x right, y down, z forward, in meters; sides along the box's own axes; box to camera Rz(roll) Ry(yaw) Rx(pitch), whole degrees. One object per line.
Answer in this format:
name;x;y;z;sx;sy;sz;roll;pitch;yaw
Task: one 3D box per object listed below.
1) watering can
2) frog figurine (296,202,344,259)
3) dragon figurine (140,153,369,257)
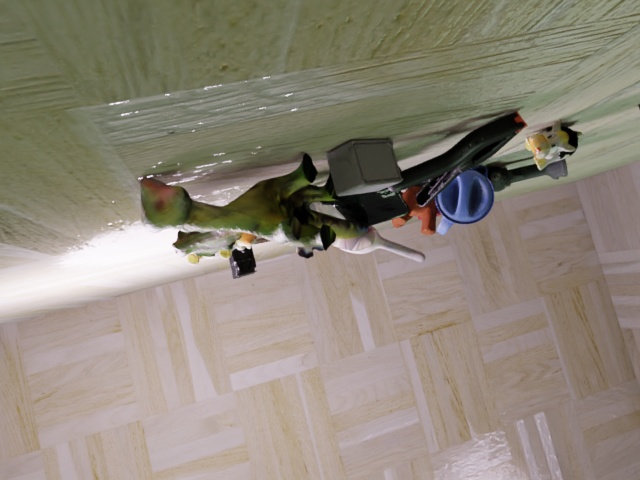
watering can;0.138;-0.004;1.502;0.348;0.104;0.223;16;178;13
frog figurine;0.003;-0.054;1.081;0.137;0.124;0.157;5;125;-52
dragon figurine;-0.093;-0.021;0.738;0.242;0.124;0.407;-12;165;20
